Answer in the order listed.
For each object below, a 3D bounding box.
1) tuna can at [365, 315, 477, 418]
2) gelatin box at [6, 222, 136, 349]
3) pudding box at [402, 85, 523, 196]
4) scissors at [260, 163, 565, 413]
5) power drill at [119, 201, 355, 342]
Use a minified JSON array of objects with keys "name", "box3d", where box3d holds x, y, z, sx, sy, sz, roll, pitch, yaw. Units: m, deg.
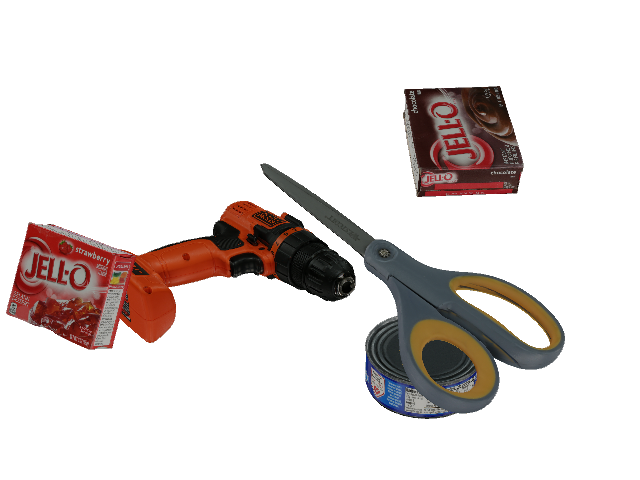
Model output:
[{"name":"tuna can","box3d":[0.075,0.091,0.776,0.086,0.034,0.086,0,31,0]},{"name":"gelatin box","box3d":[-0.187,0.033,0.795,0.089,0.073,0.030,19,6,27]},{"name":"pudding box","box3d":[0.123,-0.089,0.944,0.090,0.039,0.113,-2,44,-4]},{"name":"scissors","box3d":[0.032,0.026,0.578,0.202,0.016,0.096,25,51,15]},{"name":"power drill","box3d":[-0.085,0.029,0.938,0.187,0.057,0.185,-17,27,-31]}]
